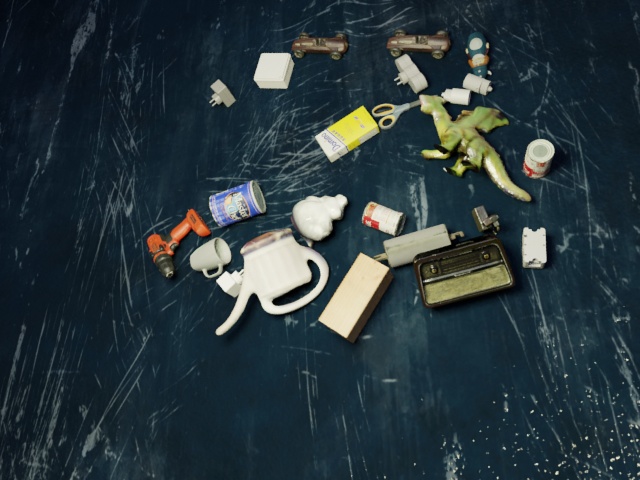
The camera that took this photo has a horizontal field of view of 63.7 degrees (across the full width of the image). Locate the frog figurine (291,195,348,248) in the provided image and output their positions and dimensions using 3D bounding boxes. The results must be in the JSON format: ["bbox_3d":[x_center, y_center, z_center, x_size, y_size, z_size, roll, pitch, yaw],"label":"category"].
[{"bbox_3d":[0.004,-0.073,1.453,0.158,0.121,0.140,-34,43,14],"label":"frog figurine"}]

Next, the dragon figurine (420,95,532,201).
[{"bbox_3d":[0.439,-0.283,1.429,0.413,0.120,0.246,33,72,17],"label":"dragon figurine"}]

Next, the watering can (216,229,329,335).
[{"bbox_3d":[-0.151,0.104,1.403,0.349,0.103,0.225,-23,84,-9],"label":"watering can"}]
